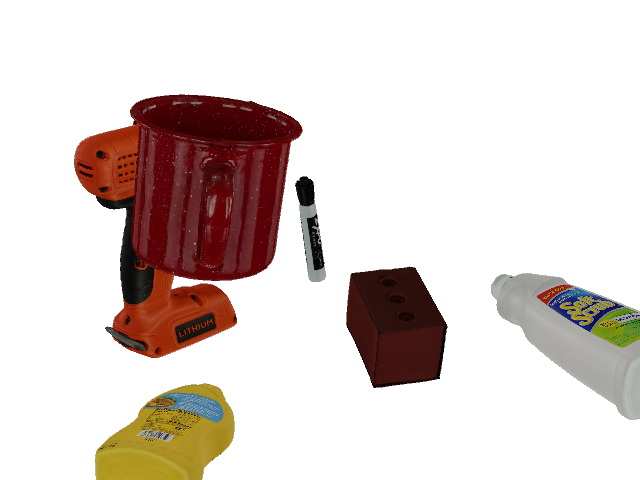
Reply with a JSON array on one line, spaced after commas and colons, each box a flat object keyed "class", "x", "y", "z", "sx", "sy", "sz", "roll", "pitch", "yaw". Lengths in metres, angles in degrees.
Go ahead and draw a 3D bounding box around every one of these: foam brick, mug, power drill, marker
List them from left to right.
[{"class": "power drill", "x": -0.109, "y": -0.013, "z": 0.856, "sx": 0.184, "sy": 0.188, "sz": 0.057, "roll": -20, "pitch": 28, "yaw": -41}, {"class": "mug", "x": -0.059, "y": -0.025, "z": 0.578, "sx": 0.093, "sy": 0.081, "sz": 0.117, "roll": 3, "pitch": 21, "yaw": -13}, {"class": "marker", "x": -0.010, "y": -0.011, "z": 1.100, "sx": 0.020, "sy": 0.121, "sz": 0.020, "roll": -5, "pitch": 32, "yaw": 3}, {"class": "foam brick", "x": 0.054, "y": 0.062, "z": 0.782, "sx": 0.053, "sy": 0.051, "sz": 0.078, "roll": -6, "pitch": 33, "yaw": -13}]

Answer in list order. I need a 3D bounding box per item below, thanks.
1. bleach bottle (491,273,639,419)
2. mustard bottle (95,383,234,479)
[{"class": "bleach bottle", "x": 0.248, "y": 0.087, "z": 1.046, "sx": 0.102, "sy": 0.068, "sz": 0.251, "roll": -15, "pitch": 23, "yaw": -25}, {"class": "mustard bottle", "x": -0.138, "y": 0.188, "z": 1.049, "sx": 0.096, "sy": 0.058, "sz": 0.191, "roll": 7, "pitch": 18, "yaw": 14}]
